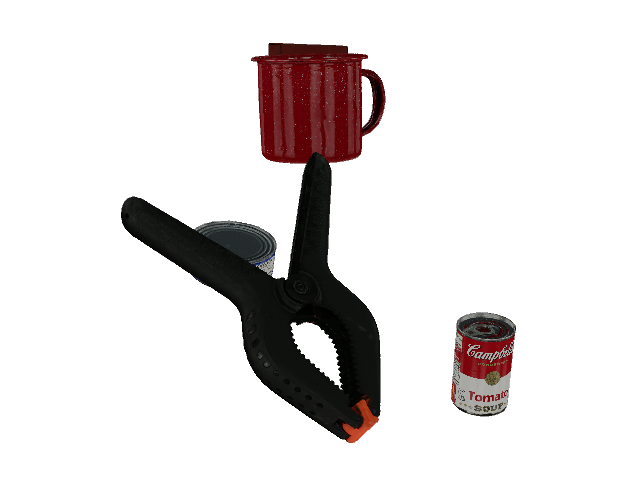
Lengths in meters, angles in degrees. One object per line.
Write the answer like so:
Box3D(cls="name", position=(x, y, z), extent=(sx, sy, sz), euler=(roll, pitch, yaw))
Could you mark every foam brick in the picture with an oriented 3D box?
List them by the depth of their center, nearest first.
Box3D(cls="foam brick", position=(-0.014, -0.187, 1.160), extent=(0.078, 0.051, 0.053), euler=(-1, 11, -15))

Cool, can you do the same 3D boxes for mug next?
Box3D(cls="mug", position=(0.002, -0.108, 0.859), extent=(0.117, 0.081, 0.093), euler=(-10, 15, -34))

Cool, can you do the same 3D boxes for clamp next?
Box3D(cls="clamp", position=(-0.030, 0.037, 0.703), extent=(0.164, 0.210, 0.036), euler=(-10, -26, -30))

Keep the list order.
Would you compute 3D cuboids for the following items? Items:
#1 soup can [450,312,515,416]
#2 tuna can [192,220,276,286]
Box3D(cls="soup can", position=(0.188, 0.144, 1.240), extent=(0.068, 0.102, 0.068), euler=(1, 23, -1))
Box3D(cls="tuna can", position=(-0.087, 0.015, 1.048), extent=(0.086, 0.034, 0.086), euler=(6, 28, -3))
